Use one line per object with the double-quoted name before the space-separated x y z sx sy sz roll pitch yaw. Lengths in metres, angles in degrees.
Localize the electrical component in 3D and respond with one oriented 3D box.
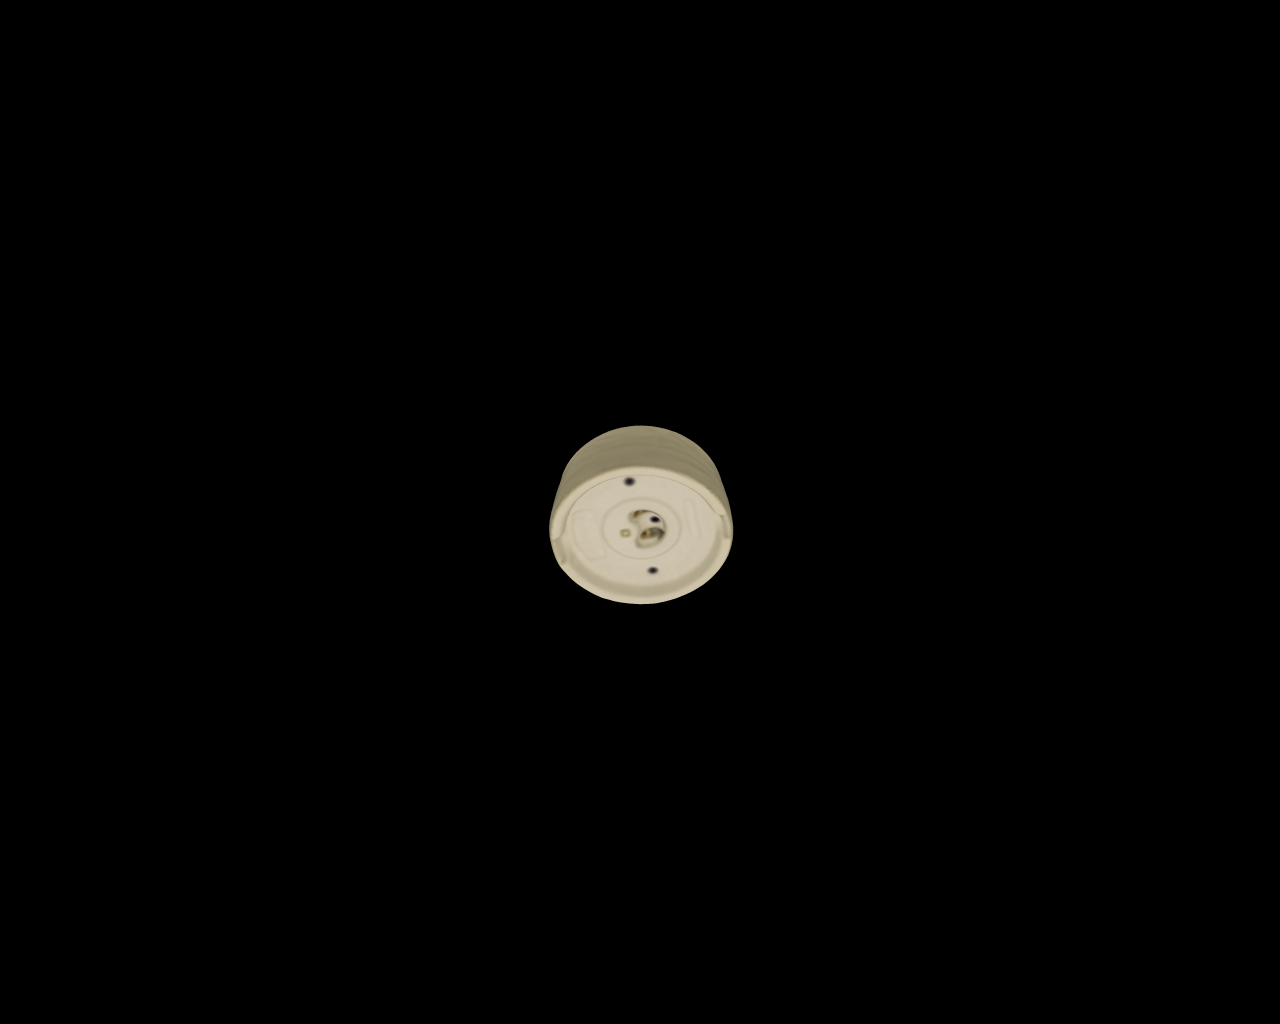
"electrical component" 0.001 -0.003 0.650 0.108 0.108 0.060 0 39 0
